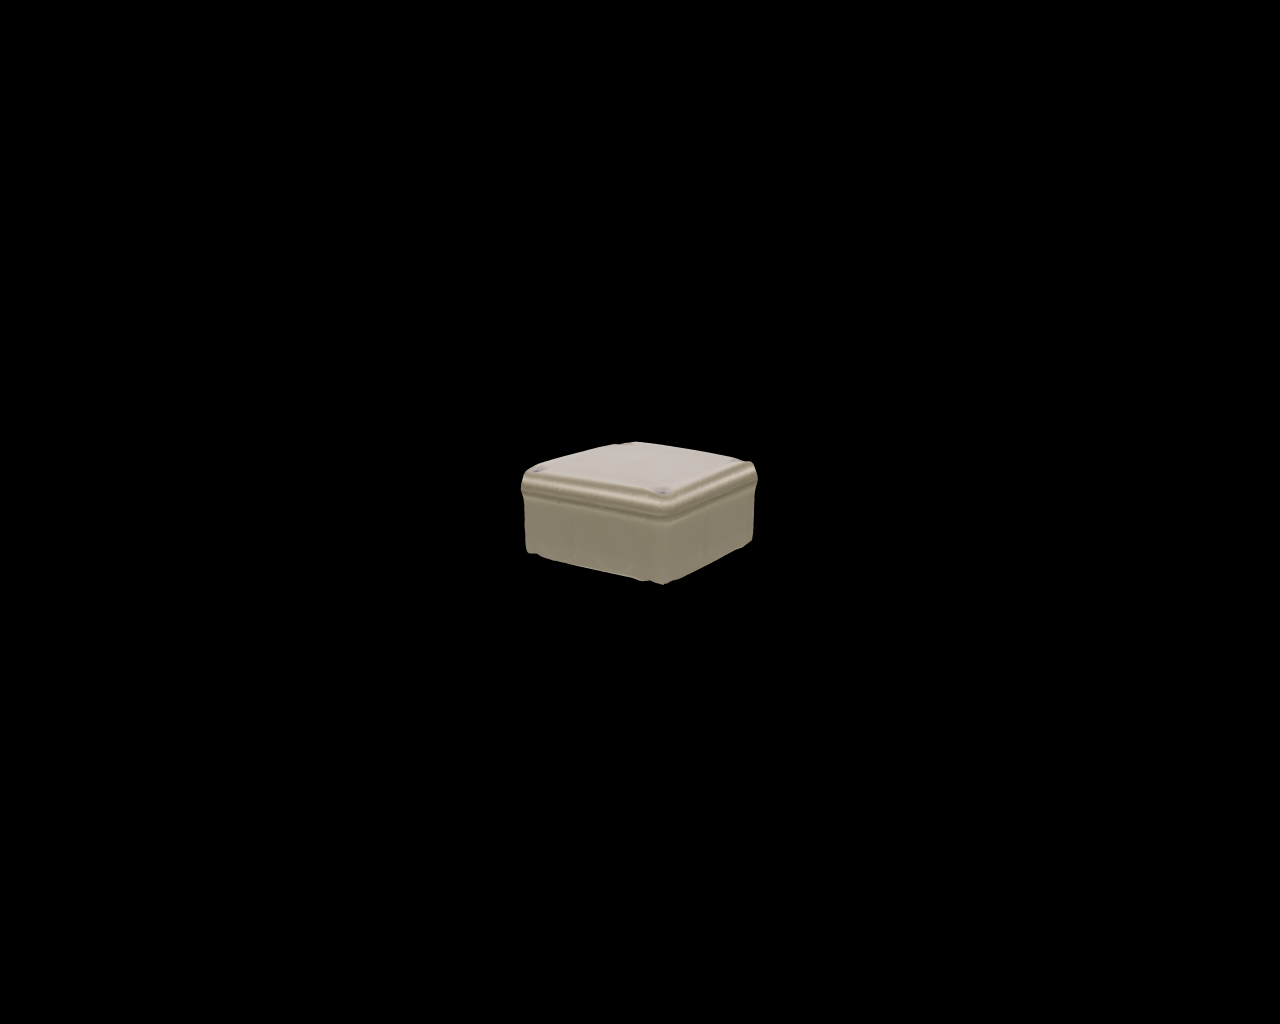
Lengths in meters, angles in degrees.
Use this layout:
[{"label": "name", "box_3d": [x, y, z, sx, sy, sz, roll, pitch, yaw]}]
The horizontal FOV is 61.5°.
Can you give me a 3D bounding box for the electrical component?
[{"label": "electrical component", "box_3d": [0.001, -0.003, 0.650, 0.109, 0.056, 0.109, 11, 19, 34]}]
